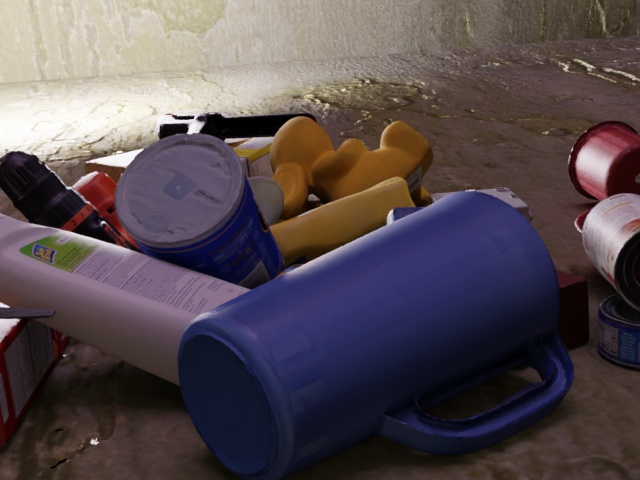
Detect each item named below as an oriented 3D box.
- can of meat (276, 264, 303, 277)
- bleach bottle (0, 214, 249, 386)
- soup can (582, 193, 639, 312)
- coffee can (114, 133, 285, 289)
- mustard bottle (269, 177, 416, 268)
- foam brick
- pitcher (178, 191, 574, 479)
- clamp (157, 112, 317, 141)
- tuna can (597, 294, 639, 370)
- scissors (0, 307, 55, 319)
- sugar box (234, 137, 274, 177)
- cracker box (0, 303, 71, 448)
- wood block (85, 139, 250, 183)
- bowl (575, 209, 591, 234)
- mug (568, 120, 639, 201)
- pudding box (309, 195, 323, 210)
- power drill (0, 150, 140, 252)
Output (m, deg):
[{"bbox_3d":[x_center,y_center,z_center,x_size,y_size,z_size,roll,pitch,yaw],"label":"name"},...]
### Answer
[{"bbox_3d":[0.002,0.054,0.843,0.102,0.057,0.083,1,14,16],"label":"can of meat"},{"bbox_3d":[-0.165,0.034,0.777,0.251,0.068,0.102,21,20,6],"label":"bleach bottle"},{"bbox_3d":[0.239,0.008,0.792,0.068,0.068,0.102,-4,15,1],"label":"soup can"},{"bbox_3d":[-0.093,-0.004,0.863,0.103,0.140,0.103,-6,57,10],"label":"coffee can"},{"bbox_3d":[-0.006,0.002,0.978,0.191,0.058,0.096,-20,-10,-2],"label":"mustard bottle"},{"bbox_3d":[0.157,0.056,0.800,0.078,0.053,0.051,-14,18,-33],"label":"foam brick"},{"bbox_3d":[0.040,0.067,0.686,0.242,0.145,0.149,-22,11,-37],"label":"pitcher"},{"bbox_3d":[-0.130,-0.124,1.208,0.164,0.036,0.210,-17,19,-42],"label":"clamp"},{"bbox_3d":[0.247,0.065,0.781,0.086,0.034,0.086,-4,16,1],"label":"tuna can"},{"bbox_3d":[-0.276,0.046,0.751,0.202,0.016,0.096,-4,14,1],"label":"scissors"},{"bbox_3d":[-0.085,-0.052,1.176,0.048,0.093,0.176,2,16,22],"label":"sugar box"},{"bbox_3d":[-0.289,0.083,0.789,0.164,0.072,0.213,-4,15,0],"label":"cracker box"},{"bbox_3d":[-0.158,-0.065,1.249,0.205,0.090,0.091,-19,21,-42],"label":"wood block"},{"bbox_3d":[0.303,0.010,0.922,0.162,0.055,0.162,-4,16,1],"label":"bowl"},{"bbox_3d":[0.341,-0.071,1.167,0.117,0.093,0.081,29,10,-22],"label":"mug"},{"bbox_3d":[0.010,-0.041,1.213,0.090,0.039,0.113,-3,14,3],"label":"pudding box"},{"bbox_3d":[-0.206,-0.013,0.959,0.057,0.184,0.187,-39,11,5],"label":"power drill"}]
